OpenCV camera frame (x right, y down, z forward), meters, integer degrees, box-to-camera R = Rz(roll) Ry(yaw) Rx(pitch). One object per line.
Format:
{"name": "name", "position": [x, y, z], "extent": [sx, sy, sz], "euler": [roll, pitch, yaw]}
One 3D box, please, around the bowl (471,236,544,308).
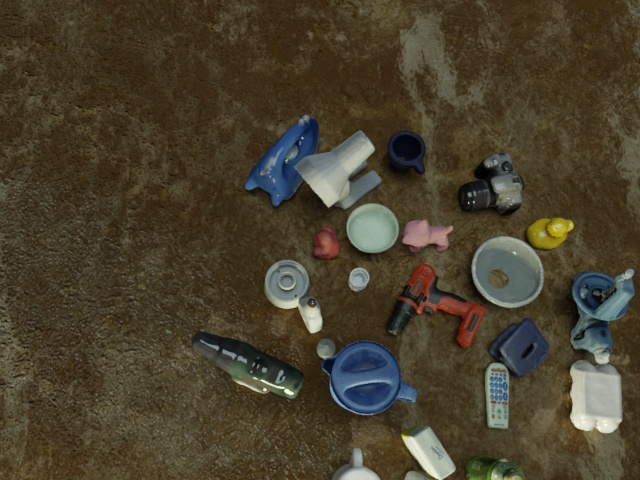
{"name": "bowl", "position": [0.423, 0.080, 1.323], "extent": [0.167, 0.075, 0.167], "euler": [1, 73, -2]}

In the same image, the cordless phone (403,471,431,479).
{"name": "cordless phone", "position": [0.229, 0.527, 1.116], "extent": [0.147, 0.185, 0.094], "euler": [26, 73, 6]}

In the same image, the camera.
{"name": "camera", "position": [0.405, -0.132, 1.375], "extent": [0.137, 0.101, 0.143], "euler": [-11, 73, -6]}

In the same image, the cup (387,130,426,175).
{"name": "cup", "position": [0.211, -0.195, 1.389], "extent": [0.092, 0.095, 0.117], "euler": [-32, 77, -12]}

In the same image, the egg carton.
{"name": "egg carton", "position": [0.600, 0.342, 1.252], "extent": [0.107, 0.069, 0.150], "euler": [6, 72, -1]}

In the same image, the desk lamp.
{"name": "desk lamp", "position": [0.046, -0.154, 1.306], "extent": [0.203, 0.213, 0.118], "euler": [-37, 77, -13]}

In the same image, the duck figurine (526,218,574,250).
{"name": "duck figurine", "position": [0.548, -0.023, 1.356], "extent": [0.104, 0.086, 0.077], "euler": [-11, 73, -6]}

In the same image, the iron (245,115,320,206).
{"name": "iron", "position": [-0.073, -0.217, 1.358], "extent": [0.118, 0.141, 0.258], "euler": [30, 74, 7]}

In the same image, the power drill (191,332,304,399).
{"name": "power drill", "position": [-0.144, 0.259, 1.171], "extent": [0.229, 0.208, 0.076], "euler": [22, 73, 4]}

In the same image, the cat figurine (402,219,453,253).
{"name": "cat figurine", "position": [0.245, -0.016, 1.322], "extent": [0.128, 0.118, 0.067], "euler": [-6, 73, -4]}

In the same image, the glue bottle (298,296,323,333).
{"name": "glue bottle", "position": [-0.018, 0.150, 1.229], "extent": [0.037, 0.173, 0.078], "euler": [-23, 75, -9]}

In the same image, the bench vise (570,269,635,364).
{"name": "bench vise", "position": [0.625, 0.152, 1.234], "extent": [0.121, 0.220, 0.207], "euler": [-12, 73, -6]}

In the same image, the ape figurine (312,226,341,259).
{"name": "ape figurine", "position": [0.012, 0.005, 1.319], "extent": [0.076, 0.092, 0.078], "euler": [39, 75, 9]}

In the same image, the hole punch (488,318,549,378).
{"name": "hole punch", "position": [0.449, 0.239, 1.266], "extent": [0.109, 0.091, 0.101], "euler": [-43, 79, -14]}

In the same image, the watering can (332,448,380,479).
{"name": "watering can", "position": [0.077, 0.502, 1.112], "extent": [0.101, 0.194, 0.173], "euler": [-21, 75, -9]}
